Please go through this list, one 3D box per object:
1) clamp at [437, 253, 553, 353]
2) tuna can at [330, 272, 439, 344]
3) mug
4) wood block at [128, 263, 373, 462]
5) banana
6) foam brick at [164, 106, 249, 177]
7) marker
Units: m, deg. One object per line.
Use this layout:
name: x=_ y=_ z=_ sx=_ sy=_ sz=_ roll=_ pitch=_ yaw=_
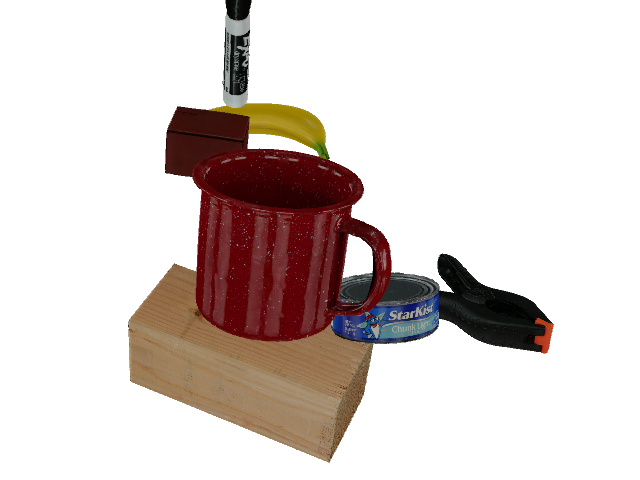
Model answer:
clamp: x=0.149 y=0.058 z=1.023 sx=0.172 sy=0.039 sz=0.120 roll=21 pitch=35 yaw=27
tuna can: x=0.049 y=0.051 z=0.822 sx=0.086 sy=0.034 sz=0.086 roll=-2 pitch=13 yaw=0
mug: x=-0.016 y=0.006 z=0.586 sx=0.117 sy=0.081 sz=0.093 roll=16 pitch=25 yaw=20
wood block: x=-0.065 y=0.111 z=0.991 sx=0.206 sy=0.090 sz=0.090 roll=20 pitch=44 yaw=14
banana: x=-0.075 y=-0.136 z=1.261 sx=0.198 sy=0.037 sz=0.069 roll=8 pitch=40 yaw=18
foam brick: x=-0.113 y=-0.097 z=1.075 sx=0.078 sy=0.051 sz=0.053 roll=8 pitch=34 yaw=2
marker: x=-0.060 y=-0.140 z=0.762 sx=0.020 sy=0.020 sz=0.121 roll=0 pitch=-32 yaw=-6
